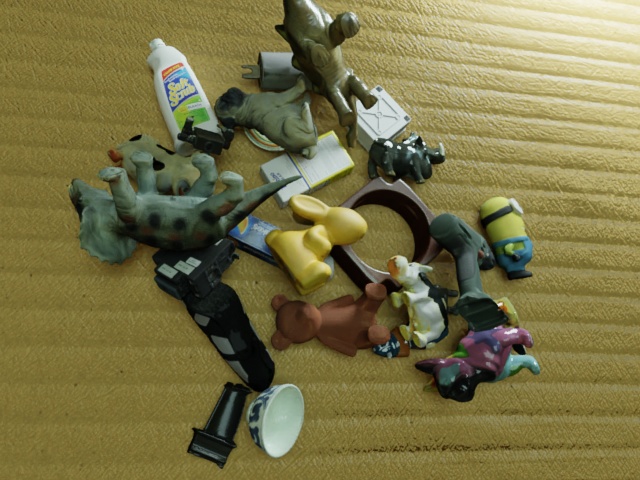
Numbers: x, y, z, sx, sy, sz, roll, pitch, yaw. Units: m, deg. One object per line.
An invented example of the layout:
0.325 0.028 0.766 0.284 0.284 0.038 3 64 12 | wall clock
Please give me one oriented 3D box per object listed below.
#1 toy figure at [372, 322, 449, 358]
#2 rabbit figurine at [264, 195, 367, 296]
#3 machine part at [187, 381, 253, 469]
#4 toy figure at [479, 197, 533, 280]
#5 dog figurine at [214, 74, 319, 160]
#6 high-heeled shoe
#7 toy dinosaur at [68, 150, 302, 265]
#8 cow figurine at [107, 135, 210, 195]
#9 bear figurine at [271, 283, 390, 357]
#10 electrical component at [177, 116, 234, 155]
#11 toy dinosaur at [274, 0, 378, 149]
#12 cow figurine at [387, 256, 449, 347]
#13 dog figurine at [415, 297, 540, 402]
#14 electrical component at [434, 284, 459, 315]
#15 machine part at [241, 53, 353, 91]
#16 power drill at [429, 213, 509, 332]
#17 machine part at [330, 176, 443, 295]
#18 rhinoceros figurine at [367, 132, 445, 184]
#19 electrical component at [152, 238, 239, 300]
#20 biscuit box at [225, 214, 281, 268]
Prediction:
0.172 0.190 1.032 0.154 0.064 0.057 -19 116 -12 | toy figure
-0.002 -0.003 0.969 0.173 0.121 0.162 -32 71 -8 | rabbit figurine
-0.169 0.313 0.932 0.084 0.039 0.139 26 70 1 | machine part
0.394 -0.005 1.131 0.089 0.082 0.180 -4 77 -13 | toy figure
-0.107 -0.225 1.062 0.191 0.121 0.172 -13 64 5 | dog figurine
-0.173 0.168 0.979 0.086 0.145 0.249 -32 52 -31 | high-heeled shoe
-0.242 -0.043 0.912 0.405 0.192 0.131 6 34 -5 | toy dinosaur
-0.287 -0.133 1.006 0.195 0.085 0.127 34 65 22 | cow figurine
0.013 0.142 0.980 0.196 0.132 0.120 10 61 -15 | bear figurine
-0.212 -0.196 1.002 0.102 0.078 0.045 15 110 -19 | electrical component
-0.012 -0.372 0.997 0.105 0.470 0.199 -32 39 -11 | toy dinosaur
0.183 0.100 0.978 0.098 0.068 0.167 -19 99 -22 | cow figurine
0.288 0.214 1.025 0.219 0.108 0.192 -18 33 4 | dog figurine
0.236 0.122 1.086 0.094 0.021 0.063 7 71 -9 | electrical component
-0.046 -0.360 1.150 0.243 0.079 0.079 -3 74 -12 | machine part
0.293 0.063 1.013 0.231 0.086 0.207 39 42 -38 | power drill
0.125 -0.007 1.071 0.201 0.087 0.201 -39 86 -20 | machine part
0.182 -0.170 1.128 0.190 0.073 0.112 0 86 -32 | rhinoceros figurine
-0.230 0.041 0.963 0.115 0.058 0.134 25 57 32 | electrical component
-0.142 -0.015 1.027 0.203 0.063 0.059 26 71 -3 | biscuit box
